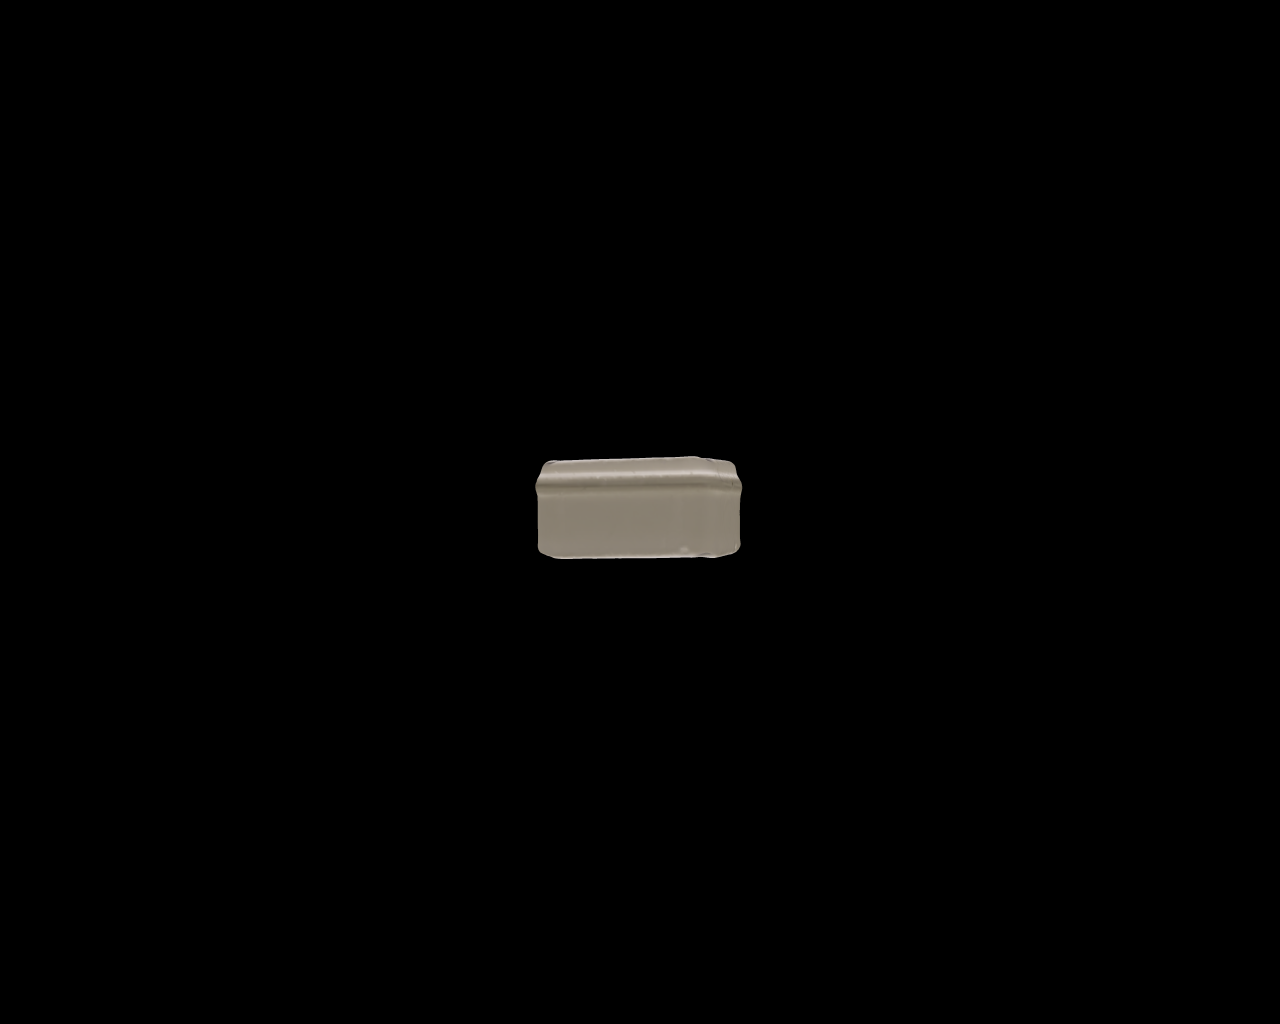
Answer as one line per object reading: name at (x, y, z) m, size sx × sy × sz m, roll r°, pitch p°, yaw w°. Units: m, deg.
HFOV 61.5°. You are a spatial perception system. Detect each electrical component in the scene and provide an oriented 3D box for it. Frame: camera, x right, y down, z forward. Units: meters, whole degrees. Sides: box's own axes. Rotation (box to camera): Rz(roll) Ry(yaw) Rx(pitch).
electrical component at (0.001, -0.003, 0.650) m, size 0.113 × 0.057 × 0.078 m, roll 0°, pitch 0°, yaw 17°
